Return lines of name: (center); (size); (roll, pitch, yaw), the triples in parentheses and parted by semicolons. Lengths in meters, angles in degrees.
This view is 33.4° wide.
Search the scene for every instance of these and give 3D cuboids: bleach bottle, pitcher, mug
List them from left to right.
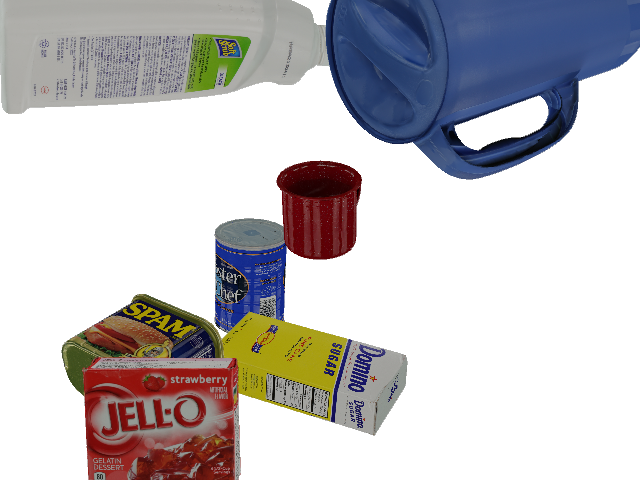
bleach bottle: (-0.107, -0.142, 0.792); (0.250, 0.068, 0.103); (-1, -34, -15)
mug: (0.006, -0.037, 1.189); (0.093, 0.081, 0.117); (19, 36, 31)
pitcher: (0.138, -0.152, 0.805); (0.242, 0.149, 0.145); (-18, 34, -33)

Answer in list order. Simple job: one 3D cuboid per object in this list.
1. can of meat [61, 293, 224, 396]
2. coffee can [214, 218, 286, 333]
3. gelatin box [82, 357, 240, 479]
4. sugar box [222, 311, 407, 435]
can of meat: (-0.142, 0.094, 0.852); (0.102, 0.057, 0.083); (19, 34, 32)
coffee can: (-0.100, 0.052, 1.523); (0.103, 0.140, 0.103); (2, 23, -1)
gelatin box: (-0.092, 0.107, 0.625); (0.089, 0.073, 0.030); (0, 8, 4)
sugar box: (-0.012, 0.126, 1.044); (0.176, 0.048, 0.093); (11, 28, 20)
